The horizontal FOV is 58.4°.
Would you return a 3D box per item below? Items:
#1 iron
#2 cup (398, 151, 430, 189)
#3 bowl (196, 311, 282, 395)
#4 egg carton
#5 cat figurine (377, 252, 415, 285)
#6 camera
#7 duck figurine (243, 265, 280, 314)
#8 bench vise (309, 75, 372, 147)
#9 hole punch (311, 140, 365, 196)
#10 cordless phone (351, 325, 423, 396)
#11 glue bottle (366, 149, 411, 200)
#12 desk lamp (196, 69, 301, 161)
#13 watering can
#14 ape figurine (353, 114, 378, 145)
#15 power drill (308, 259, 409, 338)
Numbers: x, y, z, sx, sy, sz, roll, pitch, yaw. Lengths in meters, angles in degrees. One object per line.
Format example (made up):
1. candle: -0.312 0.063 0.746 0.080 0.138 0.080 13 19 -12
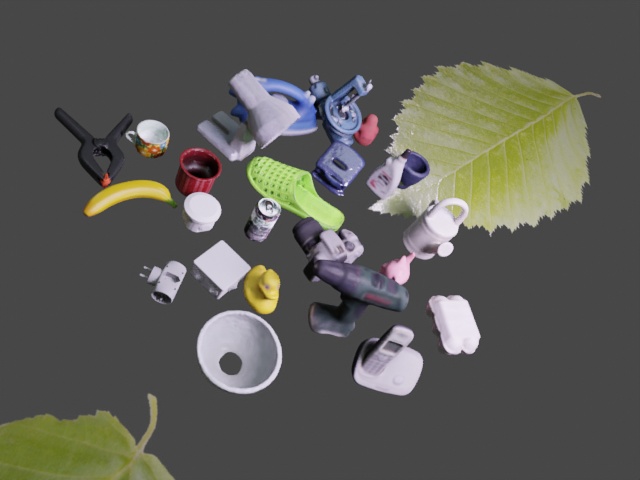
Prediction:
1. iron: -0.100 -0.360 1.495 0.259 0.141 0.118 6 55 -25
2. cup: 0.233 -0.184 1.585 0.118 0.095 0.091 -6 61 -32
3. bowl: -0.162 0.223 1.092 0.168 0.074 0.167 15 52 -19
4. egg carton: 0.317 0.203 1.373 0.107 0.069 0.150 2 57 -28
5. cat figurine: 0.185 0.072 1.361 0.067 0.117 0.128 46 49 8
6. camera: 0.012 0.005 1.325 0.143 0.100 0.136 -24 71 -38
7. duck figurine: -0.114 0.093 1.203 0.078 0.086 0.104 -1 58 -29
8. bench vise: 0.042 -0.374 1.530 0.207 0.219 0.122 40 48 2
9. hole punch: 0.049 -0.187 1.488 0.108 0.091 0.101 38 48 0
10. cordless phone: 0.161 0.242 1.182 0.148 0.185 0.094 17 51 -17
11. glue bottle: 0.189 -0.183 1.507 0.078 0.173 0.037 42 48 4
12. desk lamp: -0.168 -0.284 1.355 0.203 0.213 0.118 40 48 3
13. watering can: 0.302 -0.034 1.449 0.101 0.193 0.172 -4 60 -31
14. ape figurine: 0.136 -0.321 1.630 0.078 0.092 0.076 18 51 -16
15. power drill: 0.057 0.123 1.193 0.230 0.208 0.075 13 53 -21
